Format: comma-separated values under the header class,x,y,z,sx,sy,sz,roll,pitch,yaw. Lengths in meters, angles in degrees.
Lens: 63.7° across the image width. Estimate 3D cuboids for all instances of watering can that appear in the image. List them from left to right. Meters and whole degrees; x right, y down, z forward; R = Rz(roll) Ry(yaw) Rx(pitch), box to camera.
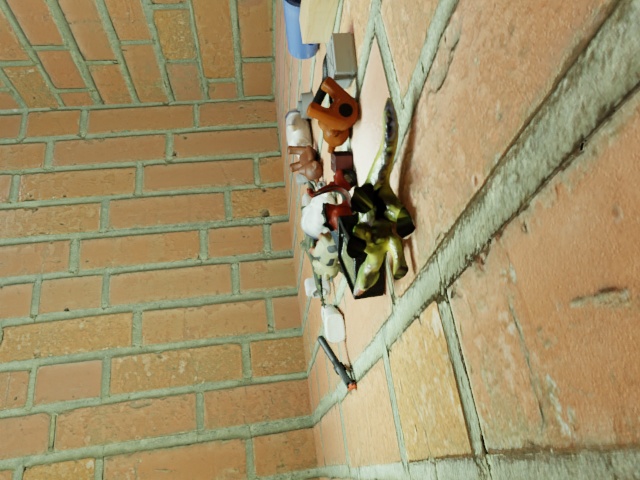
class,x,y,z,sx,sy,sz,roll,pitch,yaw
watering can,-0.094,-0.452,2.146,0.342,0.104,0.228,68,-167,-66

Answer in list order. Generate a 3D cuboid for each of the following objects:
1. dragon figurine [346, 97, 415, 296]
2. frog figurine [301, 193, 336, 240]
class,x,y,z,sx,sy,sz,roll,pitch,yaw
dragon figurine,0.109,-0.071,1.012,0.246,0.122,0.406,-93,8,-76
frog figurine,0.005,-0.085,1.697,0.139,0.123,0.156,32,124,39
